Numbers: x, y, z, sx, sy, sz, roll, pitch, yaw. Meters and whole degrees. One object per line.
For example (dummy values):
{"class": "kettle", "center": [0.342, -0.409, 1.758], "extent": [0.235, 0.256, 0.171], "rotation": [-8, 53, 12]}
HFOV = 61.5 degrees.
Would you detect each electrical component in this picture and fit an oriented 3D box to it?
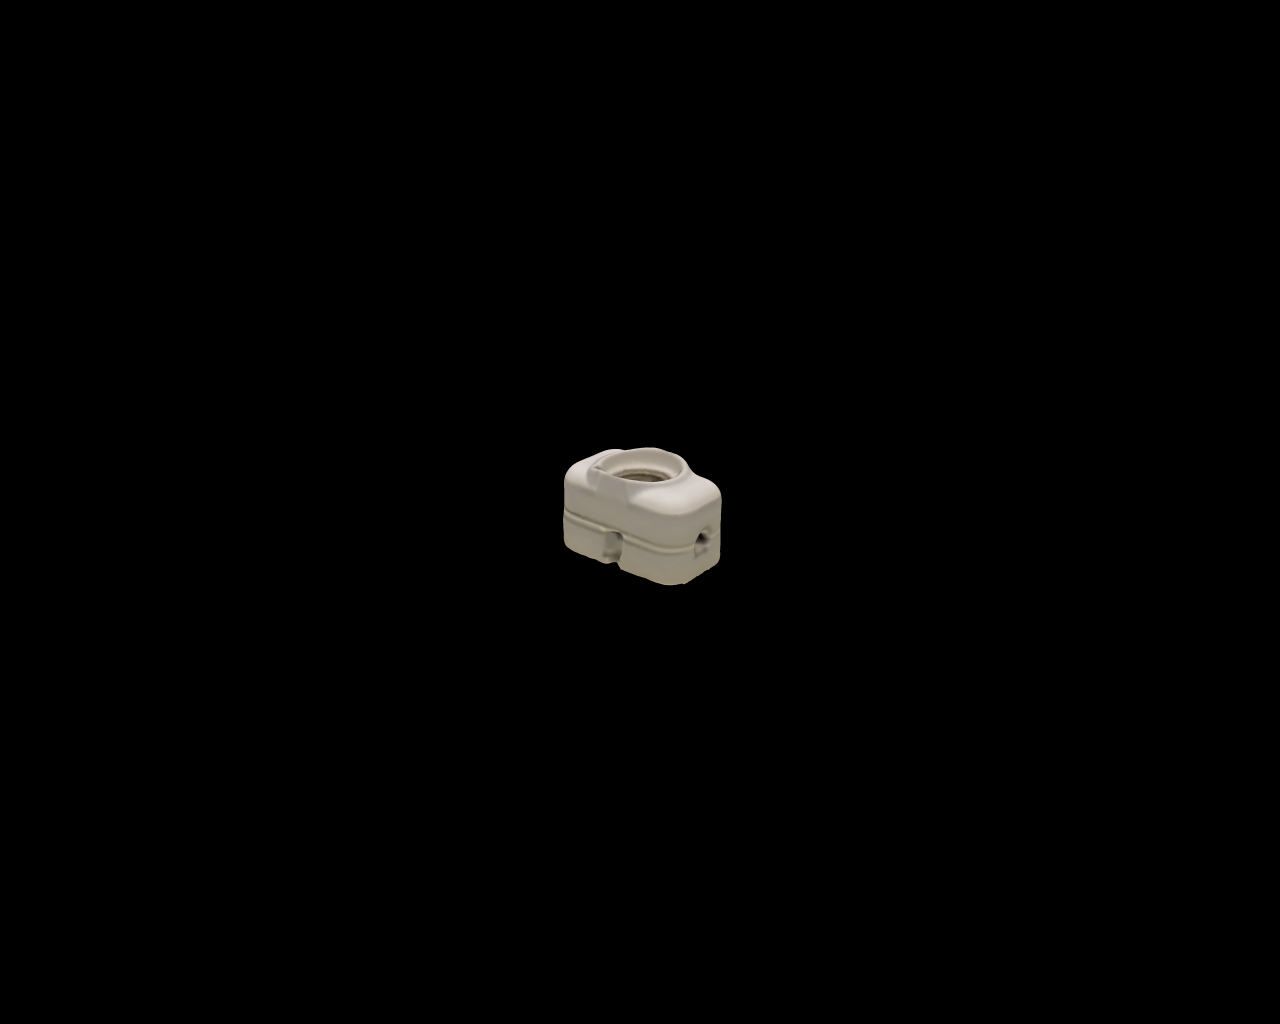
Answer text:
{"class": "electrical component", "center": [0.001, -0.003, 0.650], "extent": [0.095, 0.059, 0.054], "rotation": [20, 32, 36]}
